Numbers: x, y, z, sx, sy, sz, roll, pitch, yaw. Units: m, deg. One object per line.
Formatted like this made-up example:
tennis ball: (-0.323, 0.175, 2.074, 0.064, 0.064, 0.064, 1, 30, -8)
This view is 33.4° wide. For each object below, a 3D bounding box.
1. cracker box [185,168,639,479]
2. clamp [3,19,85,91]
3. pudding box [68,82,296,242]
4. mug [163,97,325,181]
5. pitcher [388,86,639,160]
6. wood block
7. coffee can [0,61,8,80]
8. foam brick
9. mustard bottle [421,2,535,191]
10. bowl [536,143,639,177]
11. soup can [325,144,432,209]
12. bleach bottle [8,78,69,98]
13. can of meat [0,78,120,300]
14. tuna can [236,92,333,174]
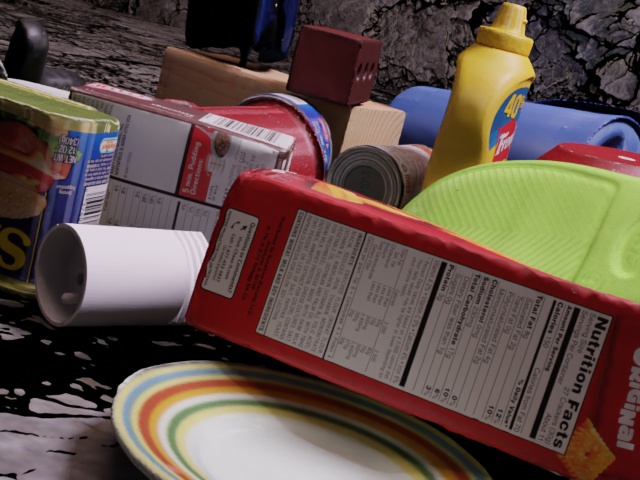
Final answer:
cracker box: (0.079, 0.039, 0.435, 0.214, 0.072, 0.164, 19, 2, 21)
clamp: (-0.235, -0.099, 0.752, 0.164, 0.036, 0.210, -15, -5, 6)
pudding box: (-0.077, -0.021, 0.535, 0.113, 0.090, 0.039, 16, 14, 4)
mug: (-0.065, -0.049, 0.663, 0.117, 0.093, 0.081, 48, 31, 22)
pitcher: (0.178, -0.078, 1.001, 0.243, 0.145, 0.149, 22, 9, 43)
wood block: (-0.042, -0.100, 0.943, 0.206, 0.090, 0.090, 23, 14, 31)
coffee can: (-0.248, -0.081, 0.571, 0.140, 0.103, 0.102, 24, 15, 35)
foam brick: (0.013, -0.139, 0.846, 0.051, 0.053, 0.078, 17, 15, 12)
mustard bottle: (0.116, -0.080, 0.792, 0.058, 0.192, 0.096, 19, 13, 20)
bowl: (0.207, -0.032, 0.751, 0.162, 0.055, 0.162, 9, 13, -2)
soup can: (0.056, -0.043, 0.851, 0.069, 0.068, 0.102, 21, 14, 25)
bleach bottle: (-0.146, -0.072, 0.757, 0.102, 0.068, 0.250, 16, 9, 9)
can of meat: (-0.148, -0.028, 0.495, 0.102, 0.084, 0.057, 18, 12, 12)
tuna can: (-0.036, -0.071, 0.825, 0.086, 0.086, 0.033, 19, 14, 19)
